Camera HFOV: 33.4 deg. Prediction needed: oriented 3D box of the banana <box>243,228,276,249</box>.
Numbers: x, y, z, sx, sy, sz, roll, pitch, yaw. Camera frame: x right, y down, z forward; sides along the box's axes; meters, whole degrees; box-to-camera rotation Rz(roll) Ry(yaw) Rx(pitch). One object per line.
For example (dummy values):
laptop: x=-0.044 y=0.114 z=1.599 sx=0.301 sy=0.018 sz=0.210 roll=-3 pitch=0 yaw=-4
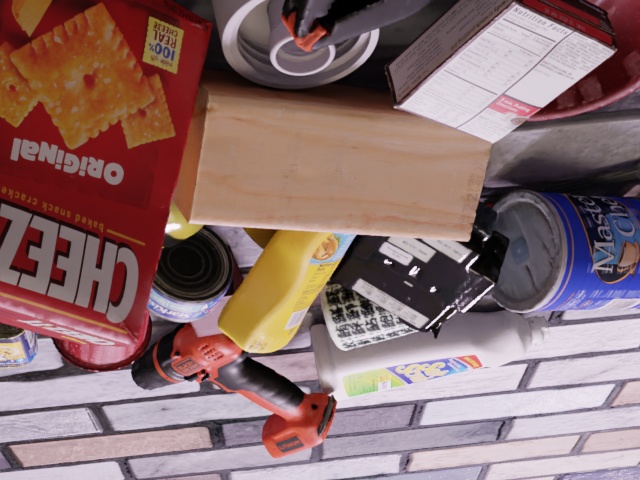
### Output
banana: x=-0.035 y=-0.023 z=0.893 sx=0.069 sy=0.037 sz=0.198 roll=-12 pitch=151 yaw=2

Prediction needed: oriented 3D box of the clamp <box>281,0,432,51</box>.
clamp: x=0.056 y=-0.189 z=0.580 sx=0.210 sy=0.036 sz=0.164 roll=-36 pitch=140 yaw=11

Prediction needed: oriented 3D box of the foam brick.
foam brick: x=-0.099 y=0.049 z=0.992 sx=0.053 sy=0.051 sz=0.078 roll=-9 pitch=151 yaw=2

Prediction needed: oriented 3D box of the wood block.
wood block: x=0.004 y=-0.060 z=0.746 sx=0.205 sy=0.091 sz=0.090 roll=4 pitch=109 yaw=-21

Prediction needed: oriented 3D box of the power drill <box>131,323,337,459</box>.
power drill: x=-0.091 y=0.157 z=1.117 sx=0.187 sy=0.057 sz=0.185 roll=37 pitch=142 yaw=-21

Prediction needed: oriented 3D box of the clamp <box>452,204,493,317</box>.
clamp: x=0.178 y=0.022 z=1.018 sx=0.120 sy=0.039 sz=0.171 roll=-10 pitch=150 yaw=-3

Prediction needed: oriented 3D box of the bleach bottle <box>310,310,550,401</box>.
bleach bottle: x=0.120 y=0.114 z=1.145 sx=0.251 sy=0.068 sz=0.102 roll=-10 pitch=151 yaw=1

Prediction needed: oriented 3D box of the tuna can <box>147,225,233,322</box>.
tuna can: x=-0.118 y=0.025 z=0.911 sx=0.086 sy=0.086 sz=0.034 roll=6 pitch=146 yaw=-22

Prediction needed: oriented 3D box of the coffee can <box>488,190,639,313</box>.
coffee can: x=0.223 y=0.011 z=0.924 sx=0.140 sy=0.103 sz=0.103 roll=1 pitch=150 yaw=-32

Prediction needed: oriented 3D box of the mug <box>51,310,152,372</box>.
mug: x=-0.203 y=0.052 z=0.953 sx=0.117 sy=0.093 sz=0.082 roll=30 pitch=143 yaw=8

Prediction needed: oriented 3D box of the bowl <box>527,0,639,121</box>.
bowl: x=0.156 y=-0.147 z=0.700 sx=0.162 sy=0.055 sz=0.162 roll=-5 pitch=150 yaw=-3

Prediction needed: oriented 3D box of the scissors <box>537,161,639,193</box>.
scissors: x=0.291 y=-0.070 z=0.902 sx=0.201 sy=0.016 sz=0.096 roll=-5 pitch=153 yaw=-5

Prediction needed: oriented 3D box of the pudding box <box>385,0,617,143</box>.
pudding box: x=0.110 y=-0.112 z=0.657 sx=0.089 sy=0.039 sz=0.114 roll=16 pitch=141 yaw=-33

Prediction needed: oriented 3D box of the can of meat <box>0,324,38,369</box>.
can of meat: x=-0.318 y=0.084 z=1.000 sx=0.102 sy=0.057 sz=0.084 roll=-2 pitch=152 yaw=-8

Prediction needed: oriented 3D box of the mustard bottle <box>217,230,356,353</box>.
mustard bottle: x=-0.006 y=0.001 z=0.861 sx=0.192 sy=0.058 sz=0.096 roll=-56 pitch=163 yaw=19

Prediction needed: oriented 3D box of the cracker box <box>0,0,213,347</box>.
cracker box: x=-0.161 y=-0.060 z=0.619 sx=0.072 sy=0.213 sz=0.164 roll=-3 pitch=160 yaw=45
